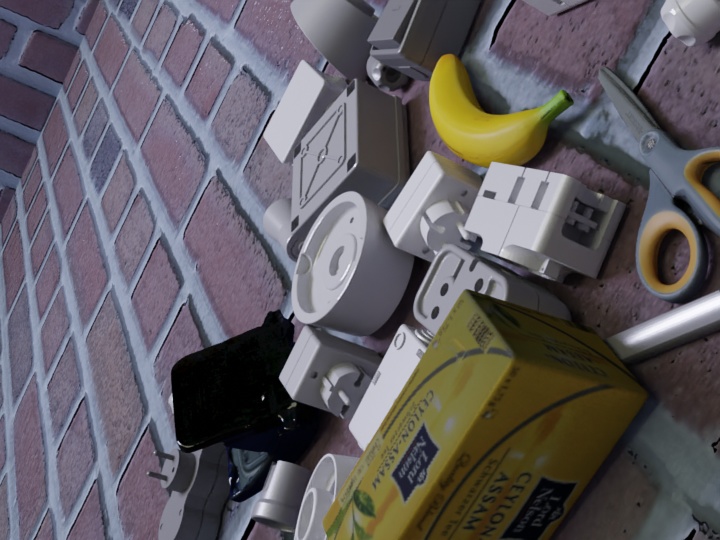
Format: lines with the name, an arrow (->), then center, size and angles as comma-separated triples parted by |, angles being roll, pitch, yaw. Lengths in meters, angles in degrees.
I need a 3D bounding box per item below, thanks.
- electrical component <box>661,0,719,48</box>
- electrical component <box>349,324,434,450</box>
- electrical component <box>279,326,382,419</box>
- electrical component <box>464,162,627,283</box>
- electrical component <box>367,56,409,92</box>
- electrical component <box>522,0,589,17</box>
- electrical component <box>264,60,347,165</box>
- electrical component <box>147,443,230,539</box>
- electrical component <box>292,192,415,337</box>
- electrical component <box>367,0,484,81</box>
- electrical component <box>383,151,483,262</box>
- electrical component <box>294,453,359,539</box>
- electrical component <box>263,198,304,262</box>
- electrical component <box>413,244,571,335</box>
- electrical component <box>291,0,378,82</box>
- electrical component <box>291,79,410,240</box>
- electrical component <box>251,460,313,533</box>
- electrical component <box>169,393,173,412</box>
electrical component -> 0.201, -0.155, 0.602 | 0.061, 0.035, 0.035 | -41, 37, 39
electrical component -> 0.042, 0.092, 0.698 | 0.099, 0.048, 0.099 | -63, 26, 10
electrical component -> -0.012, 0.084, 0.787 | 0.047, 0.066, 0.077 | -64, 26, 9
electrical component -> 0.110, -0.028, 0.659 | 0.089, 0.050, 0.055 | 24, 92, 64
electrical component -> 0.022, -0.183, 0.965 | 0.035, 0.035, 0.061 | -60, 24, 15
electrical component -> 0.123, -0.221, 0.739 | 0.056, 0.089, 0.050 | -9, 62, 60
electrical component -> -0.046, -0.147, 1.050 | 0.099, 0.048, 0.099 | -61, 27, 14
electrical component -> -0.157, 0.184, 0.976 | 0.052, 0.074, 0.138 | -1, 69, 62
electrical component -> 0.000, 0.000, 0.835 | 0.108, 0.060, 0.108 | -43, 35, 41
electrical component -> 0.055, -0.212, 0.895 | 0.062, 0.061, 0.096 | 21, 89, 64
electrical component -> 0.060, -0.034, 0.762 | 0.065, 0.047, 0.076 | -57, 28, 21
electrical component -> -0.007, 0.176, 0.736 | 0.099, 0.064, 0.099 | -163, 90, -77
electrical component -> -0.061, -0.034, 1.002 | 0.044, 0.044, 0.065 | -61, 32, 15
electrical component -> 0.083, 0.027, 0.658 | 0.053, 0.059, 0.095 | -64, 26, 8
electrical component -> -0.019, -0.229, 1.012 | 0.064, 0.099, 0.099 | -54, 29, 14
electrical component -> -0.010, -0.088, 0.928 | 0.109, 0.056, 0.108 | -44, 35, 40
electrical component -> -0.059, 0.176, 0.837 | 0.040, 0.040, 0.046 | -22, 45, 56
electrical component -> -0.166, 0.124, 1.086 | 0.061, 0.035, 0.035 | -41, 36, 38
